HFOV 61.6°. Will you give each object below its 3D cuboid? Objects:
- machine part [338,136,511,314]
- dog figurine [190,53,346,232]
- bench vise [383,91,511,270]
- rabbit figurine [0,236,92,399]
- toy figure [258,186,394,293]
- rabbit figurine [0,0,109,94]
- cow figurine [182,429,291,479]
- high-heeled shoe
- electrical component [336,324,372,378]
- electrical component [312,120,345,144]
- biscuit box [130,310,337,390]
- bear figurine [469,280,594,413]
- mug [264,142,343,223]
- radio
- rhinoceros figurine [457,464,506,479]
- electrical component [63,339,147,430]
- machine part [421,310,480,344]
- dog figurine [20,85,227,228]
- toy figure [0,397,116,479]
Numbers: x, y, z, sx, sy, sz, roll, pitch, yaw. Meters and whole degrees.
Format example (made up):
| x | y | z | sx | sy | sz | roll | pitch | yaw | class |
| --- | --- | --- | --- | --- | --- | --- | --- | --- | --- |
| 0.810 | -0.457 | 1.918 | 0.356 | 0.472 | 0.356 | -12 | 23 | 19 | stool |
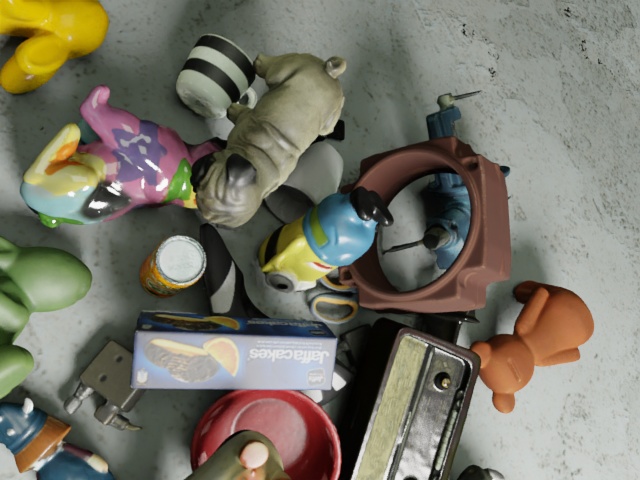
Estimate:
| x | y | z | sx | sy | sz | roll | pitch | yaw | class |
| --- | --- | --- | --- | --- | --- | --- | --- | --- | --- |
| 0.121 | -0.014 | 0.657 | 0.087 | 0.201 | 0.201 | 18 | 69 | -50 | machine part |
| -0.046 | -0.109 | 0.564 | 0.121 | 0.172 | 0.191 | 30 | 33 | -14 | dog figurine |
| 0.191 | -0.084 | 0.768 | 0.223 | 0.129 | 0.240 | -24 | 105 | -35 | bench vise |
| -0.317 | 0.063 | 0.530 | 0.159 | 0.121 | 0.170 | 44 | 45 | -1 | rabbit figurine |
| 0.002 | -0.001 | 0.640 | 0.082 | 0.180 | 0.089 | 37 | 35 | -22 | toy figure |
| -0.323 | -0.252 | 0.597 | 0.173 | 0.122 | 0.162 | 7 | 75 | -42 | rabbit figurine |
| -0.121 | 0.264 | 0.521 | 0.195 | 0.127 | 0.085 | -40 | 94 | -11 | cow figurine |
| -0.050 | 0.087 | 0.632 | 0.145 | 0.086 | 0.248 | -15 | 99 | -10 | high-heeled shoe |
| 0.057 | 0.147 | 0.710 | 0.094 | 0.021 | 0.063 | -19 | 85 | -28 | electrical component |
| -0.013 | -0.167 | 0.750 | 0.119 | 0.048 | 0.075 | 9 | 73 | -21 | electrical component |
| -0.086 | 0.115 | 0.553 | 0.203 | 0.059 | 0.062 | 4 | 99 | -14 | biscuit box |
| 0.294 | 0.151 | 0.782 | 0.196 | 0.132 | 0.120 | -33 | 90 | -10 | bear figurine |
| -0.005 | -0.072 | 0.711 | 0.109 | 0.081 | 0.107 | 41 | 57 | -18 | mug |
| 0.100 | 0.221 | 0.649 | 0.131 | 0.073 | 0.229 | 20 | 86 | -19 | radio |
| 0.223 | 0.368 | 0.677 | 0.073 | 0.112 | 0.190 | -37 | 101 | -25 | rhinoceros figurine |
| -0.210 | 0.154 | 0.576 | 0.078 | 0.045 | 0.102 | 22 | 62 | 13 | electrical component |
| 0.168 | 0.132 | 0.736 | 0.039 | 0.084 | 0.138 | 26 | 79 | -60 | machine part |
| -0.189 | -0.060 | 0.609 | 0.219 | 0.108 | 0.191 | 33 | 64 | -16 | dog figurine |
| -0.261 | 0.217 | 0.527 | 0.154 | 0.058 | 0.064 | 48 | 57 | -1 | toy figure |
